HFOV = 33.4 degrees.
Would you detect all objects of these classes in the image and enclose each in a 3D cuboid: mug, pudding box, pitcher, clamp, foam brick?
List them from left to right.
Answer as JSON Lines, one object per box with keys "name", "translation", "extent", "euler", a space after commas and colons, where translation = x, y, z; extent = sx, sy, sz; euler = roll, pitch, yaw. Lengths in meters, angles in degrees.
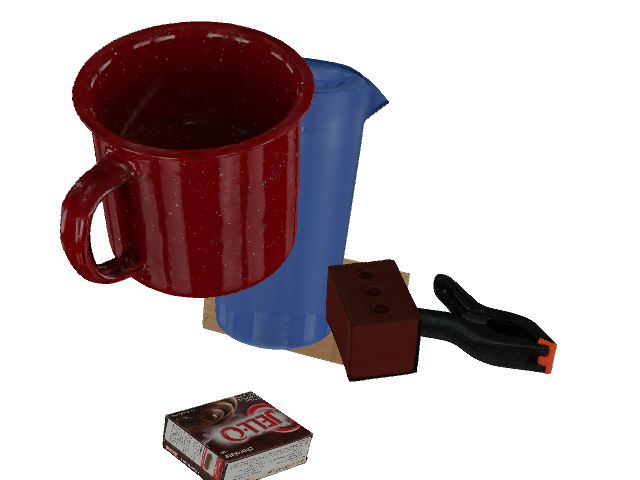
{"name": "mug", "translation": [-0.057, -0.024, 0.430], "extent": [0.093, 0.081, 0.117], "euler": [26, 48, 25]}
{"name": "pudding box", "translation": [-0.078, 0.187, 1.001], "extent": [0.090, 0.039, 0.113], "euler": [26, 26, 39]}
{"name": "pitcher", "translation": [-0.043, -0.034, 0.925], "extent": [0.149, 0.243, 0.144], "euler": [19, 25, 32]}
{"name": "foam brick", "translation": [0.037, 0.056, 0.774], "extent": [0.053, 0.051, 0.078], "euler": [-6, 33, -11]}
{"name": "clamp", "translation": [0.147, 0.077, 1.007], "extent": [0.172, 0.039, 0.120], "euler": [20, 33, 25]}

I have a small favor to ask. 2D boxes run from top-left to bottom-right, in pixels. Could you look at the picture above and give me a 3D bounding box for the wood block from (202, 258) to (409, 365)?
{"name": "wood block", "translation": [-0.017, 0.067, 1.180], "extent": [0.206, 0.091, 0.090], "euler": [13, 22, 17]}
